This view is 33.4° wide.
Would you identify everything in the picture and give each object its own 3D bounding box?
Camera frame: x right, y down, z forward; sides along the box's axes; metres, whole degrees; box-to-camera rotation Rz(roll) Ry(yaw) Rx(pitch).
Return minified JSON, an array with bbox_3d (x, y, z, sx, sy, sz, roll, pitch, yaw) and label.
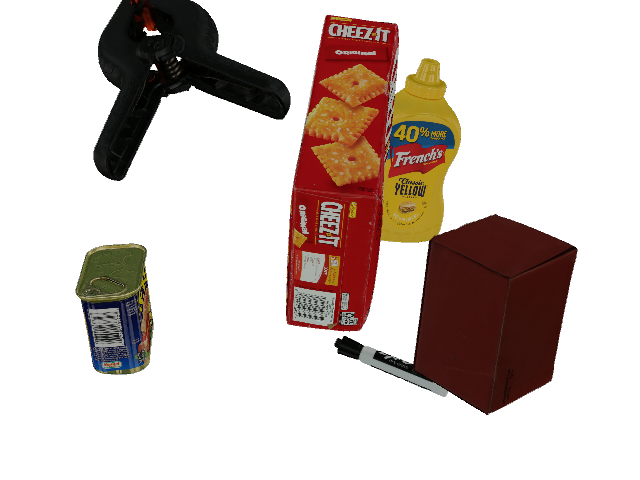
[{"bbox_3d":[-0.087,-0.110,0.673,0.120,0.171,0.039,-11,-42,-4],"label":"clamp"},{"bbox_3d":[0.084,0.035,0.522,0.052,0.078,0.051,-18,35,-38],"label":"foam brick"},{"bbox_3d":[0.093,-0.093,1.097,0.096,0.192,0.058,4,26,-13],"label":"mustard bottle"},{"bbox_3d":[-0.185,0.063,0.980,0.057,0.084,0.102,-4,26,-2],"label":"can of meat"},{"bbox_3d":[0.021,-0.057,0.888,0.072,0.213,0.164,7,-42,3],"label":"cracker box"},{"bbox_3d":[0.070,0.123,1.051,0.121,0.020,0.020,21,5,14],"label":"marker"}]
